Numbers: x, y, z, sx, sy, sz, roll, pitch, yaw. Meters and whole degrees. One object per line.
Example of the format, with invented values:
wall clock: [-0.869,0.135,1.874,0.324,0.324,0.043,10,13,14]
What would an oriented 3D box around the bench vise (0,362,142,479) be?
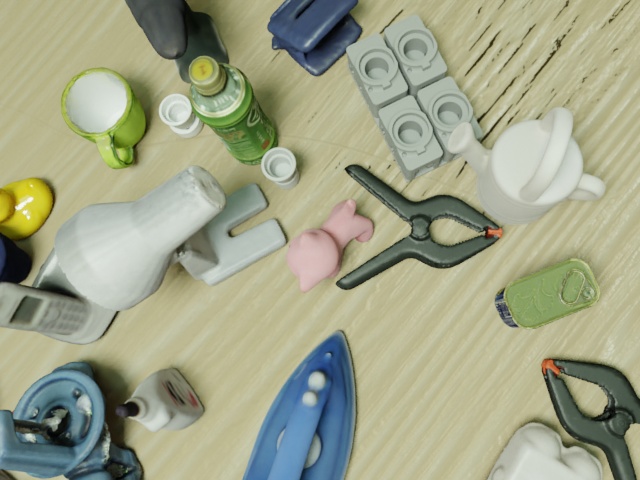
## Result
bench vise: [-0.282,0.235,0.638,0.121,0.220,0.207,-42,79,-1]

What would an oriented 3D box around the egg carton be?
egg carton: [0.242,0.290,0.647,0.107,0.069,0.150,30,85,10]

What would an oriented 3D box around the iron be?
iron: [-0.022,0.227,0.651,0.118,0.141,0.258,16,83,9]

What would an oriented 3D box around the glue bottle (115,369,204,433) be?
glue bottle: [-0.190,0.189,0.659,0.037,0.173,0.078,-42,78,-1]

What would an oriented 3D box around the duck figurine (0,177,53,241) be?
duck figurine: [-0.422,-0.048,0.769,0.104,0.086,0.077,-39,78,-1]

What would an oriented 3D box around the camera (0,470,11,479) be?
camera: [-0.425,0.367,0.693,0.143,0.101,0.137,36,86,11]

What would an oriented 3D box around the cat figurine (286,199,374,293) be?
cat figurine: [0.006,0.002,0.697,0.067,0.118,0.128,38,87,11]

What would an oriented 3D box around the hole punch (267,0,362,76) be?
hole punch: [-0.012,-0.292,0.761,0.101,0.091,0.109,43,88,11]

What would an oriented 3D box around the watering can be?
watering can: [0.232,-0.084,0.647,0.172,0.194,0.101,-2,80,6]

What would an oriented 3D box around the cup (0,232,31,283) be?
cup: [-0.442,0.027,0.754,0.117,0.095,0.092,20,83,9]

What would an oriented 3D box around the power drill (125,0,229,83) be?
power drill: [-0.186,-0.286,0.720,0.075,0.208,0.229,-24,79,2]

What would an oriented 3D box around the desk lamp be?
desk lamp: [-0.165,-0.009,0.669,0.203,0.213,0.118,-30,78,1]

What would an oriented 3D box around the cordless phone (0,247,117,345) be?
cordless phone: [-0.313,0.050,0.690,0.094,0.185,0.148,23,84,10]
